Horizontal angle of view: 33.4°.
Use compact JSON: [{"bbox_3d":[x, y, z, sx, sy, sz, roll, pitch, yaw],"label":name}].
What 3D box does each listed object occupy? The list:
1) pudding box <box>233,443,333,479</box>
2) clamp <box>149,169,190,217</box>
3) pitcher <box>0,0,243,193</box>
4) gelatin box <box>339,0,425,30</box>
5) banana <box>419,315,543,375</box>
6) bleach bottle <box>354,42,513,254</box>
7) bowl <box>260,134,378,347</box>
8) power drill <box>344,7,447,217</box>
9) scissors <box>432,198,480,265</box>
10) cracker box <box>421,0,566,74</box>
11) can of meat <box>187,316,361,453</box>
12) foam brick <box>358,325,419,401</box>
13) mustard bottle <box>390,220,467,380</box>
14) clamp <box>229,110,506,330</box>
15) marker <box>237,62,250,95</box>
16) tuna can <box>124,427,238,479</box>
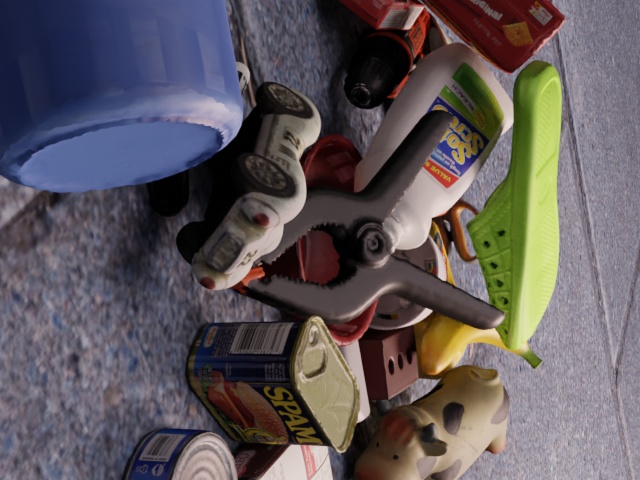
[{"bbox_3d":[-0.029,0.184,0.773,0.113,0.039,0.090,-36,121,-59],"label":"pudding box"},{"bbox_3d":[-0.096,-0.103,0.662,0.120,0.039,0.171,77,22,-56],"label":"clamp"},{"bbox_3d":[-0.098,-0.152,0.469,0.144,0.149,0.243,4,70,-58],"label":"pitcher"},{"bbox_3d":[0.044,-0.216,0.929,0.030,0.073,0.089,-54,167,23],"label":"gelatin box"},{"bbox_3d":[0.145,0.090,0.998,0.197,0.037,0.070,4,41,-48],"label":"banana"},{"bbox_3d":[0.089,-0.064,0.874,0.102,0.068,0.250,51,39,-17],"label":"bleach bottle"},{"bbox_3d":[-0.005,0.001,0.820,0.161,0.055,0.162,-3,90,-65],"label":"bowl"},{"bbox_3d":[0.083,-0.116,1.016,0.184,0.057,0.187,-59,139,-50],"label":"power drill"},{"bbox_3d":[0.120,-0.044,1.117,0.016,0.096,0.202,22,35,-40],"label":"scissors"},{"bbox_3d":[0.135,-0.226,0.969,0.164,0.072,0.213,43,13,1],"label":"cracker box"},{"bbox_3d":[-0.030,0.098,0.723,0.102,0.084,0.057,62,36,-42],"label":"can of meat"},{"bbox_3d":[0.047,0.105,0.925,0.078,0.051,0.053,-15,101,-64],"label":"foam brick"},{"bbox_3d":[0.092,0.036,1.020,0.096,0.058,0.191,-56,137,-41],"label":"mustard bottle"},{"bbox_3d":[0.036,0.012,0.740,0.209,0.036,0.164,-22,92,-28],"label":"clamp"},{"bbox_3d":[-0.064,-0.089,0.711,0.121,0.020,0.020,-81,157,-60],"label":"marker"},{"bbox_3d":[-0.085,0.160,0.661,0.086,0.034,0.086,-3,90,-65],"label":"tuna can"}]
